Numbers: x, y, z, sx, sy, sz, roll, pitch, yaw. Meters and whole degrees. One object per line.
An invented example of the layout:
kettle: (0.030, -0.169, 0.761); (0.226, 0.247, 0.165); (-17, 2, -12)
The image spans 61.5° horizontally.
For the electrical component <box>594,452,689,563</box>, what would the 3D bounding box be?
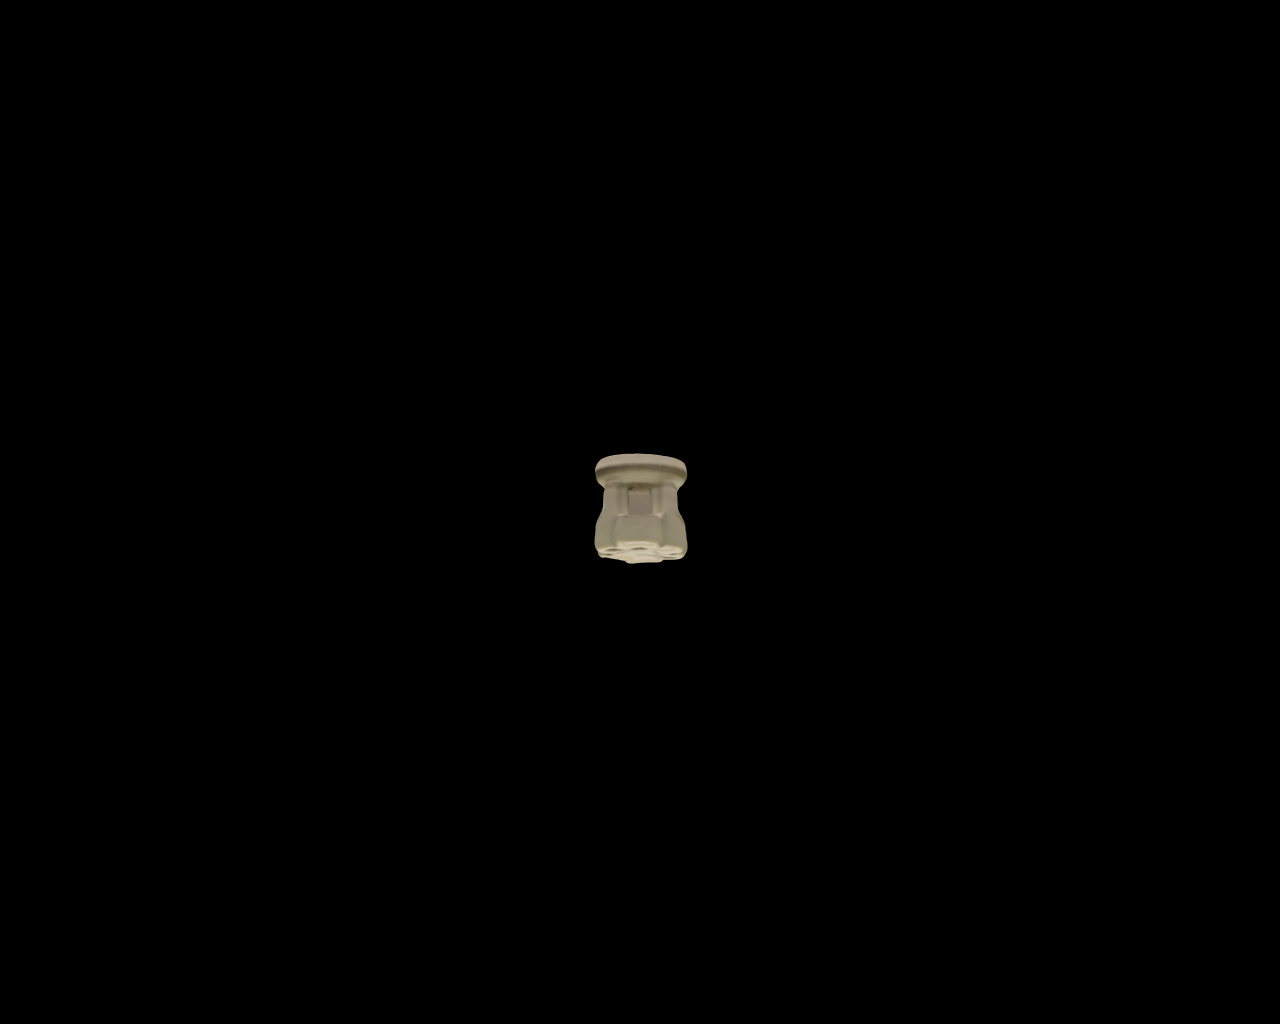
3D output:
electrical component: (0.001, -0.003, 0.650); (0.058, 0.057, 0.078); (-1, -11, 4)
